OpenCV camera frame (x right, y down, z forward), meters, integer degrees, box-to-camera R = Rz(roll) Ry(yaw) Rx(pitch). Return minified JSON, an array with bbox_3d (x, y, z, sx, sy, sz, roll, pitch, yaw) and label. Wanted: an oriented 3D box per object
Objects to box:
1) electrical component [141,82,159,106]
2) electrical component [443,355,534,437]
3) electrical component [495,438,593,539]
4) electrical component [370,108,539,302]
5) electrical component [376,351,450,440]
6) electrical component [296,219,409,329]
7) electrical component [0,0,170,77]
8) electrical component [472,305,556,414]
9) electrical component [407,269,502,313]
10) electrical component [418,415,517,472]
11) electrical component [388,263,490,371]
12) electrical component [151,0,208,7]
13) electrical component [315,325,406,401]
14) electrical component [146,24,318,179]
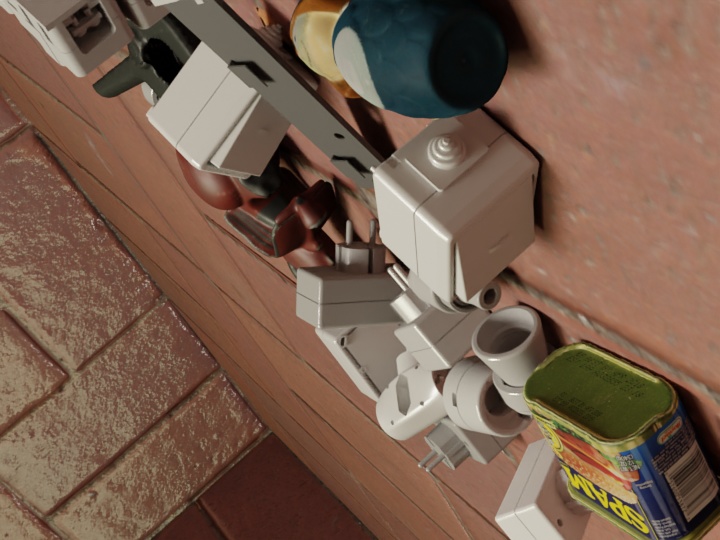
[{"bbox_3d":[-0.157,-0.152,0.925,0.055,0.045,0.045,39,164,39],"label":"electrical component"},{"bbox_3d":[0.094,0.090,0.764,0.055,0.055,0.047,53,163,-15],"label":"electrical component"},{"bbox_3d":[0.146,0.150,0.738,0.076,0.083,0.047,-31,103,39],"label":"electrical component"},{"bbox_3d":[0.049,-0.034,0.528,0.061,0.062,0.096,45,167,20],"label":"electrical component"},{"bbox_3d":[0.051,0.092,0.902,0.043,0.077,0.079,16,-128,-32],"label":"electrical component"},{"bbox_3d":[0.000,0.000,0.794,0.047,0.083,0.075,-157,67,-64],"label":"electrical component"},{"bbox_3d":[-0.214,-0.224,0.765,0.186,0.105,0.060,42,166,31],"label":"electrical component"},{"bbox_3d":[0.100,0.056,0.661,0.045,0.045,0.055,31,159,54],"label":"electrical component"},{"bbox_3d":[0.060,0.006,0.653,0.062,0.043,0.043,30,157,53],"label":"electrical component"},{"bbox_3d":[0.081,0.142,0.908,0.047,0.077,0.066,52,167,-11],"label":"electrical component"},{"bbox_3d":[0.047,0.026,0.749,0.076,0.047,0.066,50,168,-1],"label":"electrical component"},{"bbox_3d":[-0.044,-0.153,0.427,0.061,0.089,0.150,54,167,-22],"label":"electrical component"},{"bbox_3d":[0.007,0.062,0.960,0.096,0.062,0.061,54,167,-21],"label":"electrical component"},{"bbox_3d":[-0.072,-0.108,0.669,0.061,0.096,0.062,45,-164,19],"label":"electrical component"}]
